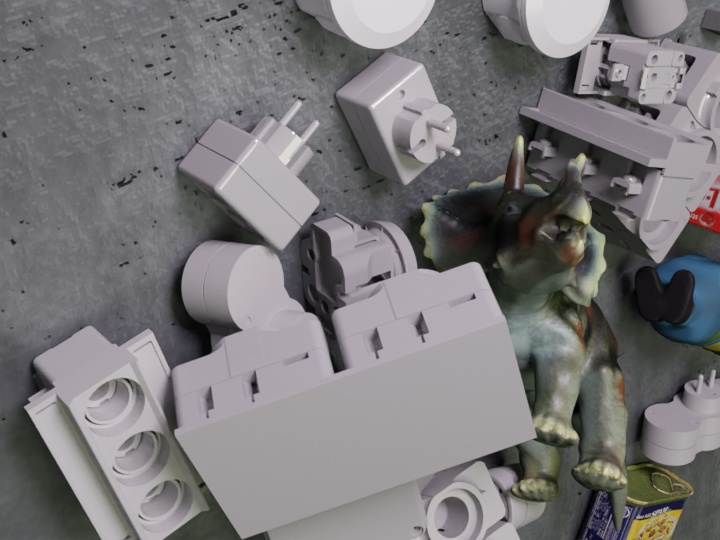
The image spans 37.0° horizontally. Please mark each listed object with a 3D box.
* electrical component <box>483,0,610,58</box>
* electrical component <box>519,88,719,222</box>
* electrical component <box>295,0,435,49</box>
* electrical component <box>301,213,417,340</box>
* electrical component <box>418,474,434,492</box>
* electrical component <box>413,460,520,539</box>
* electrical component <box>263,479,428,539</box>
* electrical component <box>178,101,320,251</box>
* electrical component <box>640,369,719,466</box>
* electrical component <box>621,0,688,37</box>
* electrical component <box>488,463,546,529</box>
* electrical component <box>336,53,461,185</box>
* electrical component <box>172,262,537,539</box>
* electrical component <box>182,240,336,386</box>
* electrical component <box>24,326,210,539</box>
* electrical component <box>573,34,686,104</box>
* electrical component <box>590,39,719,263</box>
[{"bbox_3d":[0.126,-0.186,0.722,0.080,0.051,0.080,-18,121,-33],"label":"electrical component"},{"bbox_3d":[0.179,-0.081,0.767,0.079,0.121,0.063,-1,113,-39],"label":"electrical component"},{"bbox_3d":[0.003,-0.173,0.627,0.080,0.051,0.080,-17,120,-33],"label":"electrical component"},{"bbox_3d":[0.000,0.000,0.703,0.057,0.058,0.078,-19,121,-29],"label":"electrical component"},{"bbox_3d":[0.052,0.125,0.814,0.079,0.043,0.077,8,105,-41],"label":"electrical component"},{"bbox_3d":[0.033,0.233,0.809,0.186,0.060,0.105,-29,99,-26],"label":"electrical component"},{"bbox_3d":[-0.019,0.142,0.732,0.109,0.056,0.108,-17,124,-4],"label":"electrical component"},{"bbox_3d":[-0.054,-0.065,0.635,0.076,0.047,0.066,-52,133,-7],"label":"electrical component"},{"bbox_3d":[0.329,0.130,1.037,0.138,0.052,0.073,-15,119,-34],"label":"electrical component"},{"bbox_3d":[0.207,-0.214,0.779,0.043,0.043,0.081,-45,132,-14],"label":"electrical component"},{"bbox_3d":[0.121,0.190,0.895,0.047,0.055,0.055,-8,115,-41],"label":"electrical component"},{"bbox_3d":[0.034,-0.090,0.674,0.047,0.077,0.065,-42,131,-17],"label":"electrical component"},{"bbox_3d":[-0.003,0.074,0.626,0.186,0.060,0.105,-19,132,2],"label":"electrical component"},{"bbox_3d":[-0.048,0.042,0.663,0.052,0.074,0.138,-56,137,-34],"label":"electrical component"},{"bbox_3d":[-0.141,0.097,0.629,0.079,0.063,0.121,-34,128,-23],"label":"electrical component"},{"bbox_3d":[0.200,-0.147,0.792,0.081,0.064,0.042,-8,117,-37],"label":"electrical component"},{"bbox_3d":[0.244,-0.092,0.855,0.089,0.062,0.150,38,85,-43],"label":"electrical component"}]
